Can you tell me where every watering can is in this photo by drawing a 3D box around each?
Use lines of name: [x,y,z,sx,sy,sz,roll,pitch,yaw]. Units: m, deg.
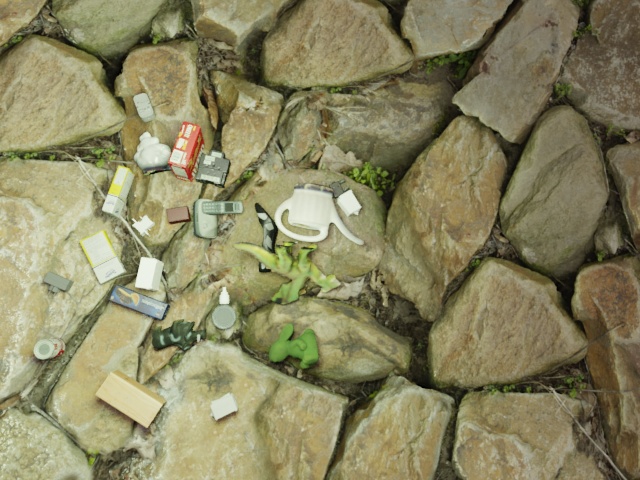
watering can: [0.006,-0.098,1.944,0.348,0.103,0.226,9,81,0]

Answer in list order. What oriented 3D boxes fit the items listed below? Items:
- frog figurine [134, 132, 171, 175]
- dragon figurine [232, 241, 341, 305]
frog figurine: [-0.626,-0.330,1.923,0.137,0.123,0.159,-13,93,11]
dragon figurine: [-0.120,0.125,1.864,0.410,0.123,0.240,3,102,-15]
